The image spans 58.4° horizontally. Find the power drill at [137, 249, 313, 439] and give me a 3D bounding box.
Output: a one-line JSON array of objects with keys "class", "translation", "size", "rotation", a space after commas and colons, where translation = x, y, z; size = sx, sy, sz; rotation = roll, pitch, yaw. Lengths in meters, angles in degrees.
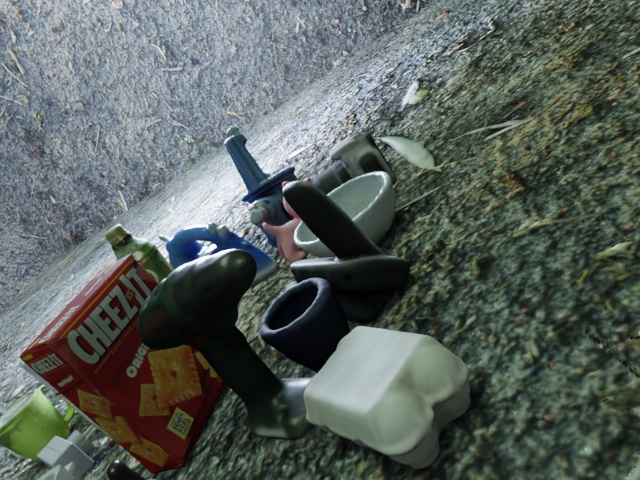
[{"class": "power drill", "translation": [-0.086, 0.106, 0.582], "size": [0.228, 0.209, 0.076], "rotation": [-16, 29, 45]}]

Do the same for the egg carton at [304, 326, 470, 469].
[{"class": "egg carton", "translation": [0.055, 0.131, 0.495], "size": [0.107, 0.069, 0.150], "rotation": [-48, 22, -27]}]

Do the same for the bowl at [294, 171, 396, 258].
[{"class": "bowl", "translation": [0.049, -0.023, 0.835], "size": [0.167, 0.075, 0.167], "rotation": [-32, 21, 14]}]

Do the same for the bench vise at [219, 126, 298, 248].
[{"class": "bench vise", "translation": [-0.104, -0.110, 1.070], "size": [0.121, 0.220, 0.207], "rotation": [-36, 20, 2]}]

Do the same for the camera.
[{"class": "camera", "translation": [0.049, -0.127, 1.026], "size": [0.136, 0.101, 0.143], "rotation": [-33, 20, 11]}]

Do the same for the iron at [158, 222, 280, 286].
[{"class": "iron", "translation": [-0.194, 0.022, 1.046], "size": [0.257, 0.142, 0.119], "rotation": [-16, 29, 45]}]

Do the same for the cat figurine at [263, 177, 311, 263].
[{"class": "cat figurine", "translation": [-0.040, -0.044, 0.967], "size": [0.128, 0.118, 0.067], "rotation": [-43, 21, -14]}]

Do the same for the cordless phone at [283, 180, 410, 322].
[{"class": "cordless phone", "translation": [0.006, 0.002, 0.689], "size": [0.147, 0.185, 0.094], "rotation": [-9, 35, 53]}]

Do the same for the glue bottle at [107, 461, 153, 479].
[{"class": "glue bottle", "translation": [-0.086, 0.211, 0.404], "size": [0.037, 0.173, 0.078], "rotation": [-28, 22, 24]}]

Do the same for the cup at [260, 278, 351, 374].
[{"class": "cup", "translation": [-0.006, 0.099, 0.630], "size": [0.091, 0.095, 0.117], "rotation": [-36, 20, 5]}]
